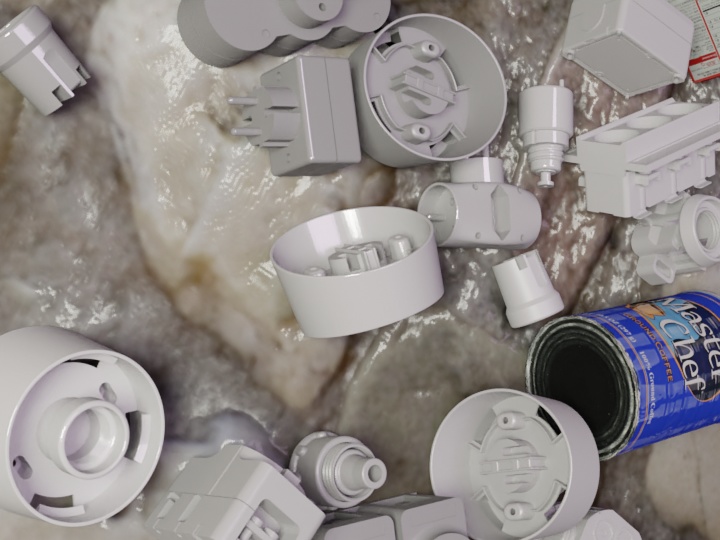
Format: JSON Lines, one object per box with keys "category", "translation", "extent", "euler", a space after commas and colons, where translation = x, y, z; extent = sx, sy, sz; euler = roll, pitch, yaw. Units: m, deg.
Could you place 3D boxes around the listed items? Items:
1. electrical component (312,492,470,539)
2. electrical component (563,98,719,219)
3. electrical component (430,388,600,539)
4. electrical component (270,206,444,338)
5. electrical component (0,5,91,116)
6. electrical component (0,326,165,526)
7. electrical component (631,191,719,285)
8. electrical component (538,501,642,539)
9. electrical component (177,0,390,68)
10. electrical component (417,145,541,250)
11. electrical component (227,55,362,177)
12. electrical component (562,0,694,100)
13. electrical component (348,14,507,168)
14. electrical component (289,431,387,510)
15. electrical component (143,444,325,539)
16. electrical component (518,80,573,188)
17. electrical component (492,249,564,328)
{"category": "electrical component", "translation": [0.021, 0.237, 0.646], "extent": [0.105, 0.060, 0.186], "euler": [-5, 86, -36]}
{"category": "electrical component", "translation": [0.225, -0.087, 0.832], "extent": [0.121, 0.079, 0.063], "euler": [-24, 116, -35]}
{"category": "electrical component", "translation": [0.103, 0.128, 0.700], "extent": [0.064, 0.099, 0.099], "euler": [9, 78, -40]}
{"category": "electrical component", "translation": [0.000, 0.000, 0.647], "extent": [0.099, 0.099, 0.064], "euler": [-25, 104, -35]}
{"category": "electrical component", "translation": [-0.173, -0.111, 0.574], "extent": [0.046, 0.040, 0.040], "euler": [51, 58, -25]}
{"category": "electrical component", "translation": [-0.154, 0.081, 0.558], "extent": [0.099, 0.064, 0.099], "euler": [-6, 98, -44]}
{"category": "electrical component", "translation": [0.259, -0.029, 0.856], "extent": [0.058, 0.057, 0.078], "euler": [33, 65, -27]}
{"category": "electrical component", "translation": [0.156, 0.203, 0.752], "extent": [0.080, 0.051, 0.080], "euler": [6, 80, -35]}
{"category": "electrical component", "translation": [-0.036, -0.165, 0.657], "extent": [0.138, 0.074, 0.052], "euler": [-18, 94, -36]}
{"category": "electrical component", "translation": [0.081, -0.054, 0.742], "extent": [0.077, 0.043, 0.079], "euler": [1, 83, -35]}
{"category": "electrical component", "translation": [-0.046, -0.093, 0.655], "extent": [0.077, 0.047, 0.065], "euler": [-5, 86, -36]}
{"category": "electrical component", "translation": [0.216, -0.182, 0.845], "extent": [0.096, 0.062, 0.061], "euler": [25, 69, -30]}
{"category": "electrical component", "translation": [0.039, -0.116, 0.708], "extent": [0.099, 0.064, 0.099], "euler": [6, 80, -35]}
{"category": "electrical component", "translation": [-0.009, 0.120, 0.641], "extent": [0.048, 0.062, 0.048], "euler": [6, 80, -35]}
{"category": "electrical component", "translation": [-0.067, 0.132, 0.581], "extent": [0.050, 0.089, 0.055], "euler": [46, 60, -21]}
{"category": "electrical component", "translation": [0.136, -0.099, 0.790], "extent": [0.040, 0.040, 0.078], "euler": [8, 78, -34]}
{"category": "electrical component", "translation": [0.118, 0.013, 0.762], "extent": [0.040, 0.040, 0.046], "euler": [-22, 90, -36]}
